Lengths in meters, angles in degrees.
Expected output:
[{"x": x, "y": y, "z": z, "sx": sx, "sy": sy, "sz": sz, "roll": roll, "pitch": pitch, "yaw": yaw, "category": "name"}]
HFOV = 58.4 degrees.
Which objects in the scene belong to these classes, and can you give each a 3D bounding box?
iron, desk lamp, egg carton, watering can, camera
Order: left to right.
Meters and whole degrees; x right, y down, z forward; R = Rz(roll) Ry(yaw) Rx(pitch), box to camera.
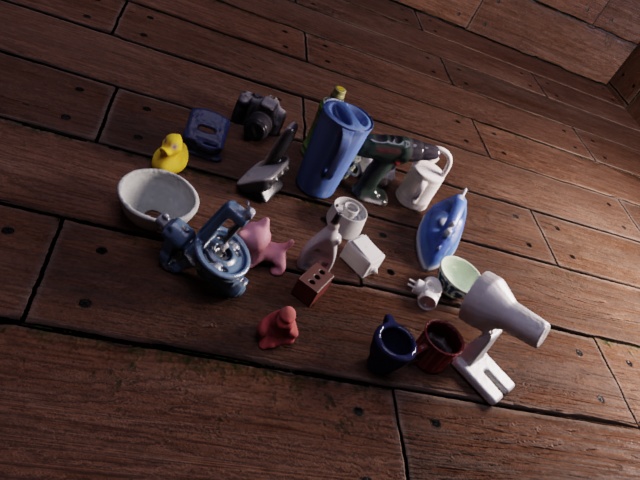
[{"x": -0.174, "y": -0.344, "z": 1.583, "sx": 0.143, "sy": 0.100, "sz": 0.137, "roll": 25, "pitch": 38, "yaw": -4, "category": "camera"}, {"x": 0.158, "y": -0.224, "z": 1.673, "sx": 0.107, "sy": 0.069, "sz": 0.150, "roll": 9, "pitch": 42, "yaw": -22, "category": "egg carton"}, {"x": 0.298, "y": -0.189, "z": 1.617, "sx": 0.101, "sy": 0.194, "sz": 0.172, "roll": 13, "pitch": 41, "yaw": -18, "category": "watering can"}, {"x": 0.334, "y": -0.034, "z": 1.508, "sx": 0.118, "sy": 0.141, "sz": 0.258, "roll": 29, "pitch": 38, "yaw": 2, "category": "iron"}, {"x": 0.370, "y": 0.200, "z": 1.212, "sx": 0.118, "sy": 0.213, "sz": 0.203, "roll": -20, "pitch": 59, "yaw": -43, "category": "desk lamp"}]

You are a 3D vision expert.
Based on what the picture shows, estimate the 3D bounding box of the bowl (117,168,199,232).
[{"x": -0.343, "y": -0.071, "z": 1.201, "sx": 0.168, "sy": 0.074, "sz": 0.167, "roll": 17, "pitch": 40, "yaw": -14, "category": "bowl"}]

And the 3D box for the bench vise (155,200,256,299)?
[{"x": -0.214, "y": 0.000, "z": 1.081, "sx": 0.208, "sy": 0.219, "sz": 0.121, "roll": 18, "pitch": 39, "yaw": -12, "category": "bench vise"}]

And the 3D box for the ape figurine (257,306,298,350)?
[{"x": -0.074, "y": 0.161, "z": 1.089, "sx": 0.078, "sy": 0.092, "sz": 0.076, "roll": 27, "pitch": 38, "yaw": -2, "category": "ape figurine"}]

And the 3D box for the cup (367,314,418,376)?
[{"x": 0.131, "y": 0.217, "z": 1.147, "sx": 0.092, "sy": 0.095, "sz": 0.117, "roll": 11, "pitch": 41, "yaw": -20, "category": "cup"}]

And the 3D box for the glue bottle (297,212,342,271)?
[{"x": 0.011, "y": 0.004, "z": 1.248, "sx": 0.078, "sy": 0.173, "sz": 0.037, "roll": 18, "pitch": 39, "yaw": -13, "category": "glue bottle"}]

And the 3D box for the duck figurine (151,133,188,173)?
[{"x": -0.346, "y": -0.212, "z": 1.347, "sx": 0.077, "sy": 0.086, "sz": 0.105, "roll": 32, "pitch": 39, "yaw": 5, "category": "duck figurine"}]

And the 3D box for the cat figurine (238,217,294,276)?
[{"x": -0.118, "y": 0.006, "z": 1.214, "sx": 0.128, "sy": 0.117, "sz": 0.067, "roll": 14, "pitch": 40, "yaw": -17, "category": "cat figurine"}]

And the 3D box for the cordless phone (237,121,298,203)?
[{"x": -0.119, "y": -0.197, "z": 1.385, "sx": 0.094, "sy": 0.185, "sz": 0.148, "roll": 28, "pitch": 38, "yaw": 0, "category": "cordless phone"}]

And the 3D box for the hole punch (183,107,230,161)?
[{"x": -0.285, "y": -0.266, "z": 1.438, "sx": 0.109, "sy": 0.091, "sz": 0.101, "roll": 16, "pitch": 40, "yaw": -15, "category": "hole punch"}]

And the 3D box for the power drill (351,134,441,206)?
[{"x": 0.182, "y": -0.196, "z": 1.544, "sx": 0.230, "sy": 0.208, "sz": 0.075, "roll": 13, "pitch": 41, "yaw": -18, "category": "power drill"}]
